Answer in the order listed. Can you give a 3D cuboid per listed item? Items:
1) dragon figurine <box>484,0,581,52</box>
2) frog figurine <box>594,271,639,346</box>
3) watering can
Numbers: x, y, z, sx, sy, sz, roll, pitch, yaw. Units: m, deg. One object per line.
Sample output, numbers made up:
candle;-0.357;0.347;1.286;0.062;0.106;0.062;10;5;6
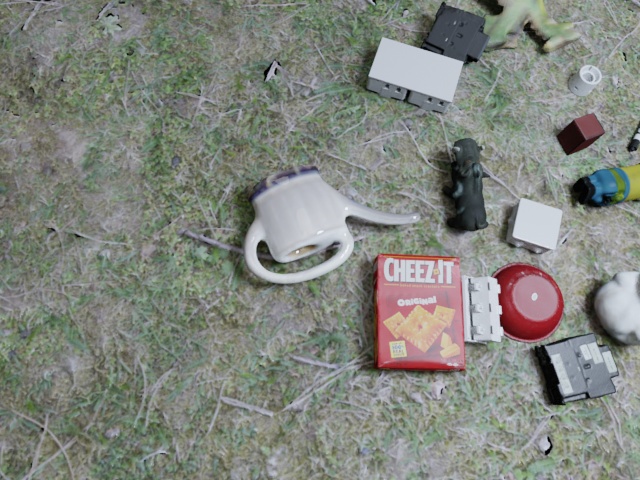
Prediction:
dragon figurine;0.412;-0.560;1.200;0.411;0.121;0.244;23;81;6
frog figurine;0.596;0.124;0.957;0.123;0.157;0.139;-1;74;-1
watering can;0.003;-0.051;1.015;0.349;0.102;0.227;-23;74;-9
